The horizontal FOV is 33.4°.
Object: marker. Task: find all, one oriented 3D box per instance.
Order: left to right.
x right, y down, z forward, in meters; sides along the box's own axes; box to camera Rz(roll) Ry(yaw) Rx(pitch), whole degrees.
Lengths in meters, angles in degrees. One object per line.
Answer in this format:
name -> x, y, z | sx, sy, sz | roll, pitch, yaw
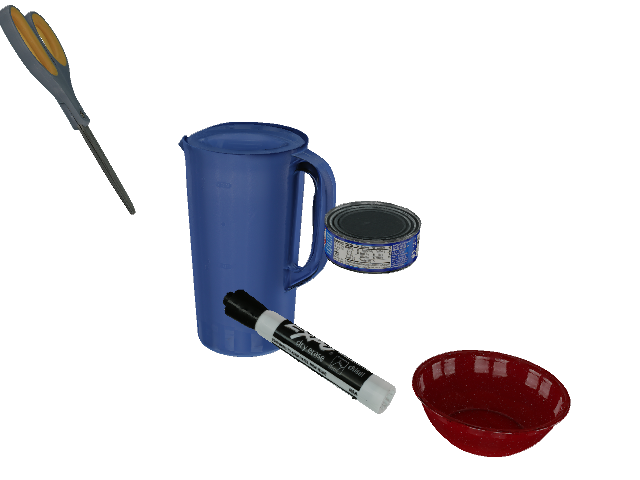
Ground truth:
marker -> -0.010, 0.064, 0.640 | 0.121, 0.020, 0.020 | 31, 12, 21

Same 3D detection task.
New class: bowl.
bowl -> 0.173, 0.175, 1.103 | 0.162, 0.055, 0.162 | 3, 24, -2

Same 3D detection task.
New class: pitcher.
pitcher -> -0.072, 0.000, 1.154 | 0.144, 0.243, 0.149 | -5, 21, -16

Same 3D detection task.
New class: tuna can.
tuna can -> 0.046, -0.003, 0.947 | 0.086, 0.034, 0.086 | 1, 25, -1

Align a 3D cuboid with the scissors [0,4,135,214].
scissors -> -0.215, -0.121, 0.939 | 0.016, 0.201, 0.096 | -27, 26, 10
